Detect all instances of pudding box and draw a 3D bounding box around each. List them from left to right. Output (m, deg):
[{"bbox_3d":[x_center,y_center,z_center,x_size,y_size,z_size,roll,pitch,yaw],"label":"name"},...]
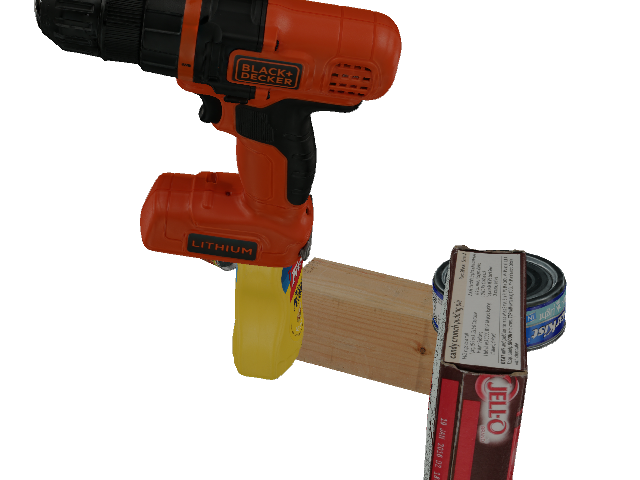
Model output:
[{"bbox_3d":[0.069,0.065,0.470,0.039,0.090,0.113,7,26,5],"label":"pudding box"}]

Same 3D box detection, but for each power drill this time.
[{"bbox_3d":[-0.061,-0.064,0.592,0.184,0.057,0.188,9,-36,-4],"label":"power drill"}]

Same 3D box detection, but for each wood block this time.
[{"bbox_3d":[0.070,0.094,1.142,0.206,0.091,0.090,13,21,17],"label":"wood block"}]

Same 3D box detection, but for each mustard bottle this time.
[{"bbox_3d":[-0.040,0.012,0.850,0.058,0.192,0.096,9,37,8],"label":"mustard bottle"}]

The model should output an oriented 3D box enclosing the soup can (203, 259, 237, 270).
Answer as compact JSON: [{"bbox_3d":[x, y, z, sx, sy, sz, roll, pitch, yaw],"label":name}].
[{"bbox_3d":[-0.127,-0.018,1.131,0.102,0.068,0.068,24,11,26],"label":"soup can"}]

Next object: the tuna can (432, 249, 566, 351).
[{"bbox_3d":[0.114,0.037,0.685,0.086,0.034,0.086,-3,24,1],"label":"tuna can"}]
